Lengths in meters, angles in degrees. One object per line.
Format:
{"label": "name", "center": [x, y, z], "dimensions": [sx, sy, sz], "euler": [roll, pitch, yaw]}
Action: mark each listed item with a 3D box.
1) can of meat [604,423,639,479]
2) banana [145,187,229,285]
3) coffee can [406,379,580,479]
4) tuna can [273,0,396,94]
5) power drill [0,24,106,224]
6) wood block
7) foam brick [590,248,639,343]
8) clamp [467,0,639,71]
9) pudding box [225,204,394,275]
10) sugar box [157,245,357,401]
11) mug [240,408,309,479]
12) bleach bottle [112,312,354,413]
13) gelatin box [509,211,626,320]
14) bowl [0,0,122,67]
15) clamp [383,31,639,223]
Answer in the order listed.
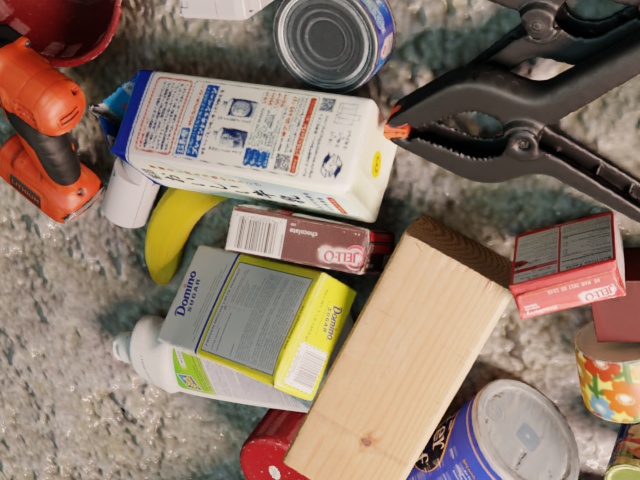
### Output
{"label": "can of meat", "center": [0.270, 0.167, 0.799], "dimensions": [0.102, 0.083, 0.057], "euler": [7, 123, 26]}
{"label": "banana", "center": [-0.105, -0.022, 0.917], "dimensions": [0.198, 0.037, 0.069], "euler": [-33, 100, 39]}
{"label": "coffee can", "center": [0.129, 0.193, 0.881], "dimensions": [0.103, 0.102, 0.141], "euler": [41, 131, 0]}
{"label": "tuna can", "center": [0.010, -0.150, 0.773], "dimensions": [0.086, 0.033, 0.086], "euler": [14, 125, 21]}
{"label": "power drill", "center": [-0.256, -0.107, 0.884], "dimensions": [0.185, 0.057, 0.188], "euler": [37, 158, 21]}
{"label": "wood block", "center": [0.063, 0.095, 0.818], "dimensions": [0.091, 0.090, 0.206], "euler": [30, 107, 8]}
{"label": "foam brick", "center": [0.236, 0.038, 0.756], "dimensions": [0.078, 0.051, 0.053], "euler": [-1, 117, 30]}
{"label": "clamp", "center": [0.137, -0.155, 0.691], "dimensions": [0.172, 0.039, 0.120], "euler": [-10, 132, 31]}
{"label": "pudding box", "center": [-0.006, 0.001, 0.834], "dimensions": [0.114, 0.090, 0.039], "euler": [12, 91, 17]}
{"label": "sugar box", "center": [-0.055, 0.062, 0.858], "dimensions": [0.048, 0.093, 0.177], "euler": [31, 169, -35]}
{"label": "mug", "center": [-0.013, 0.183, 0.968], "dimensions": [0.117, 0.081, 0.093], "euler": [-34, 100, 40]}
{"label": "bleach bottle", "center": [-0.087, 0.099, 0.970], "dimensions": [0.251, 0.068, 0.102], "euler": [2, 120, 31]}
{"label": "gelatin box", "center": [0.173, 0.017, 0.743], "dimensions": [0.073, 0.089, 0.030], "euler": [-16, 110, 20]}
{"label": "bowl", "center": [-0.209, -0.220, 0.836], "dimensions": [0.162, 0.055, 0.162], "euler": [14, 125, 21]}
{"label": "clamp", "center": [0.148, -0.068, 0.728], "dimensions": [0.210, 0.036, 0.164], "euler": [0, 133, 27]}
